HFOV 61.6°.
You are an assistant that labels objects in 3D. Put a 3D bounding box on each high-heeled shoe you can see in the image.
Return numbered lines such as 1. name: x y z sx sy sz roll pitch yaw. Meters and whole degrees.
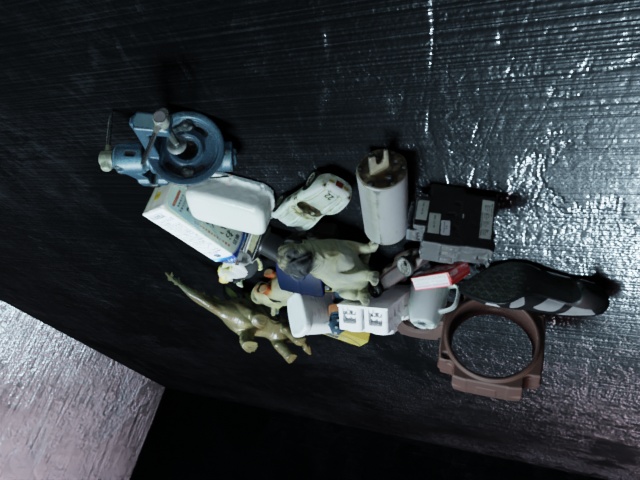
1. high-heeled shoe: 0.399 0.104 1.006 0.249 0.086 0.145 -3 153 34

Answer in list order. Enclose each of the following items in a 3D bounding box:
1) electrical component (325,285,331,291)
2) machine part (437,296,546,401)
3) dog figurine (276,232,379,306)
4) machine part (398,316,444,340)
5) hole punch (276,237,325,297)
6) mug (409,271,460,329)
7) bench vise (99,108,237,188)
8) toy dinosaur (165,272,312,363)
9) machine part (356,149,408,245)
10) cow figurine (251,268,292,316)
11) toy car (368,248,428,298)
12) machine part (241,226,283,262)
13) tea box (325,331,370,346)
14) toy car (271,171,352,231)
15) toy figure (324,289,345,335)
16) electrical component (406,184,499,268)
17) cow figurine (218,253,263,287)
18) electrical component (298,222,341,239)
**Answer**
1. electrical component: -0.013 0.085 1.215 0.094 0.063 0.021 15 143 18
2. machine part: 0.351 0.212 1.099 0.201 0.201 0.087 7 148 19
3. dog figurine: 0.007 0.054 1.045 0.191 0.121 0.172 6 141 -5
4. machine part: 0.230 0.183 1.275 0.179 0.056 0.179 14 154 7
5. hole punch: -0.036 0.057 1.155 0.142 0.092 0.115 10 149 20
6. mug: 0.234 0.129 1.113 0.110 0.107 0.080 1 151 32
7. bench vise: -0.244 -0.146 0.826 0.224 0.129 0.240 10 171 -3
8. toy dinosaur: -0.192 0.205 1.416 0.471 0.105 0.199 35 -178 -35
9. machine part: 0.103 -0.063 0.856 0.079 0.079 0.243 8 152 16
10. cow figurine: -0.089 0.128 1.325 0.195 0.085 0.127 -8 142 33
11. toy car: 0.159 0.054 1.040 0.053 0.089 0.202 61 153 12
12. machine part: -0.097 0.020 1.110 0.139 0.084 0.039 25 -165 17
13. tea box: 0.045 0.192 1.351 0.170 0.098 0.068 19 154 -9
14. toy car: -0.019 -0.063 0.947 0.073 0.056 0.202 28 151 -22
15. toy figure: 0.054 0.143 1.188 0.064 0.154 0.057 -4 144 33
16. electrical component: 0.203 -0.024 0.831 0.134 0.115 0.058 10 148 13
17. cow figurine: -0.190 0.064 1.280 0.098 0.068 0.167 16 154 -11
18. electrical component: -0.002 -0.004 1.062 0.078 0.045 0.102 12 153 12
